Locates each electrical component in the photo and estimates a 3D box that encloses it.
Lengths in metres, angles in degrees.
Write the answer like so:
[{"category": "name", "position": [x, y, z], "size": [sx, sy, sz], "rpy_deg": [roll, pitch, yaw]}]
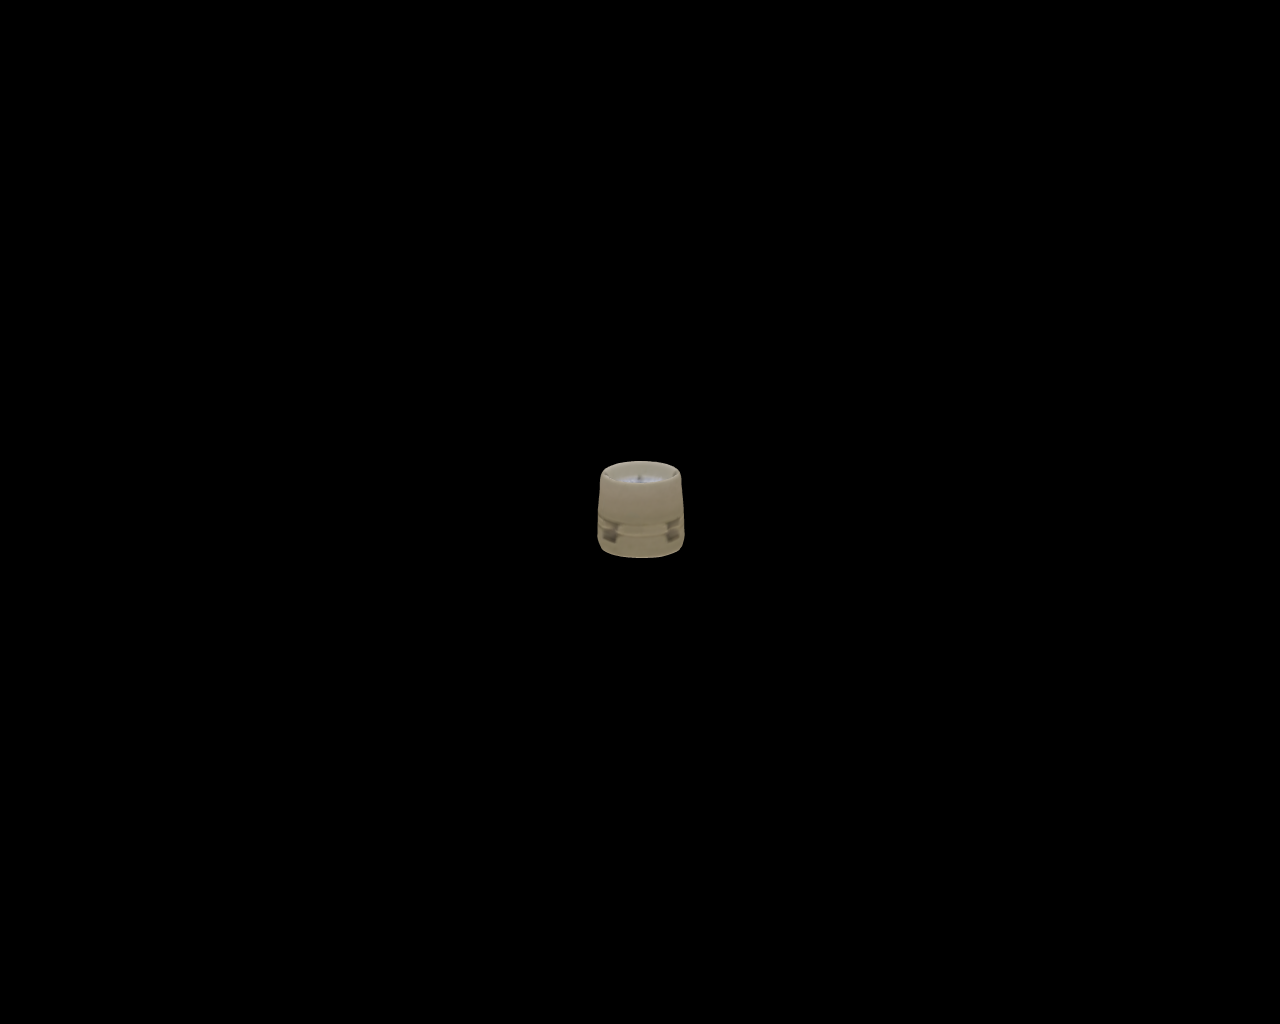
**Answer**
[{"category": "electrical component", "position": [0.001, -0.003, 0.650], "size": [0.055, 0.047, 0.055], "rpy_deg": [0, 19, 0]}]
